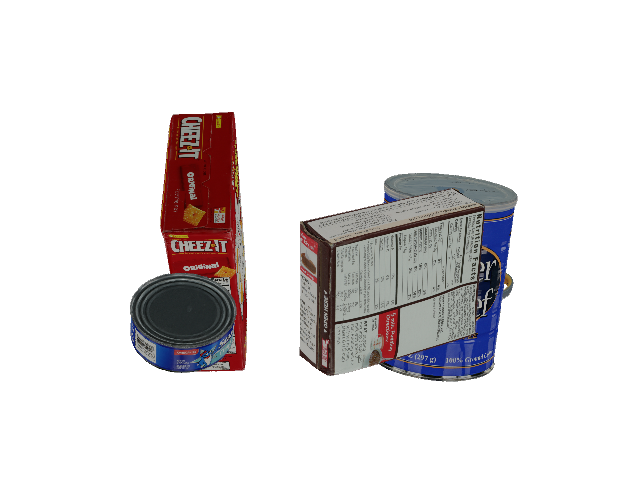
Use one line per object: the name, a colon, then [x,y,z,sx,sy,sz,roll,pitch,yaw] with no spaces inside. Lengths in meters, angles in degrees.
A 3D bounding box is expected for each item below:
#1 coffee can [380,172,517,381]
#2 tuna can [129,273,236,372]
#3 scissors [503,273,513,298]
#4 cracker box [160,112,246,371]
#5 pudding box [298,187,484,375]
coffee can: [0.094,0.026,0.839,0.103,0.140,0.103,5,15,-1]
tuna can: [-0.112,0.067,0.871,0.086,0.034,0.086,5,40,-5]
scissors: [0.138,0.054,1.239,0.201,0.016,0.096,-10,40,-34]
cracker box: [-0.114,0.005,1.070,0.072,0.164,0.214,-2,-43,-2]
pudding box: [0.043,0.024,0.638,0.113,0.090,0.039,-14,27,-29]
